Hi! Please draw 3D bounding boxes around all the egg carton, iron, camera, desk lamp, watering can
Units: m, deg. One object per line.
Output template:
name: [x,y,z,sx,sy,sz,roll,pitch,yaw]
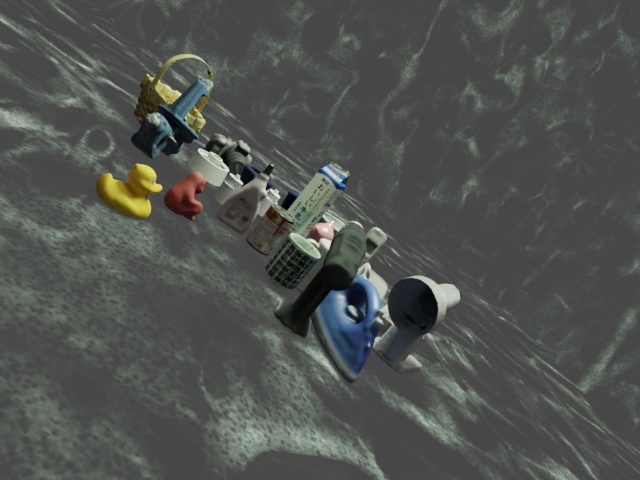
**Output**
egg carton: [0.200,0.213,1.427,0.107,0.069,0.151,44,13,27]
iron: [0.073,0.152,1.109,0.119,0.141,0.258,34,13,-21]
camera: [-0.263,-0.249,1.709,0.144,0.100,0.136,32,13,-26]
desk lamp: [0.204,0.176,1.232,0.117,0.213,0.204,45,13,28]
watering can: [0.035,0.044,1.272,0.174,0.194,0.100,26,17,-46]

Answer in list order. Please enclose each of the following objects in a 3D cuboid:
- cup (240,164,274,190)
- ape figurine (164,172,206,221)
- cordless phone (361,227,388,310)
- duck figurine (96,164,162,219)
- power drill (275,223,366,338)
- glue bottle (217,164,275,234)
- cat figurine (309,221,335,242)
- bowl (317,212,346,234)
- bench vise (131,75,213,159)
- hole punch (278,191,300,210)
cup: [-0.187,-0.142,1.548,0.092,0.095,0.117,36,12,-10]
ape figurine: [-0.264,-0.096,1.155,0.076,0.092,0.077,28,16,-41]
cordless phone: [0.129,0.072,1.464,0.147,0.185,0.094,38,12,-3]
duck figurine: [-0.323,-0.094,0.987,0.105,0.086,0.077,29,15,-38]
power drill: [0.009,0.069,1.064,0.076,0.208,0.229,37,12,-6]
glue bottle: [-0.156,-0.101,1.298,0.078,0.173,0.037,35,12,-13]
cat figurine: [0.014,0.005,1.538,0.128,0.117,0.067,31,14,-30]
bowl: [0.049,-0.014,1.817,0.168,0.074,0.167,37,12,-9]
bench vise: [-0.334,-0.291,1.366,0.122,0.219,0.207,35,12,-14]
hole punch: [-0.068,-0.094,1.730,0.108,0.091,0.101,39,12,1]
